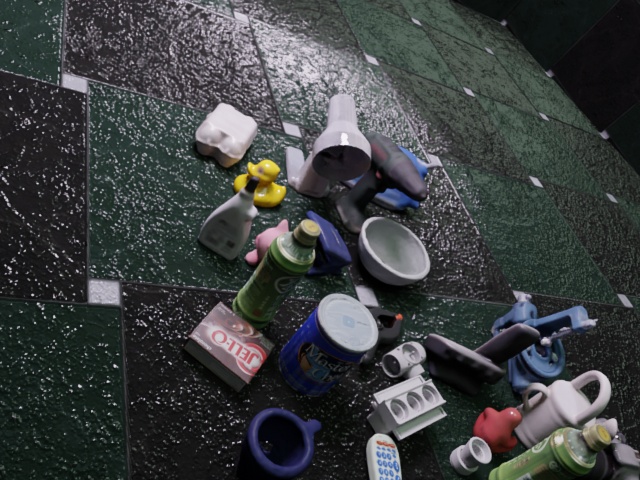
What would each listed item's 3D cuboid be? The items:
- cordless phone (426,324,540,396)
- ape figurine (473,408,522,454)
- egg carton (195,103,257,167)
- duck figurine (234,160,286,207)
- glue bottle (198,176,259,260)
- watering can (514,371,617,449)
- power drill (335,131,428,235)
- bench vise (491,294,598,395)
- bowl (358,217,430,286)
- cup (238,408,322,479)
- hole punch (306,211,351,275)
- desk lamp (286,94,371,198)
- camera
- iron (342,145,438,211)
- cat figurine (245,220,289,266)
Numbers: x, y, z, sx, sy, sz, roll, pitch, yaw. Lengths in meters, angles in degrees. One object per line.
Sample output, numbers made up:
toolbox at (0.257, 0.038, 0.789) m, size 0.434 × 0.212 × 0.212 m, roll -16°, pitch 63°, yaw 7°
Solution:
cordless phone at (0.297, 0.192, 1.055) m, size 0.148 × 0.185 × 0.094 m, roll 25°, pitch 39°, yaw -16°
ape figurine at (0.319, 0.328, 1.007) m, size 0.076 × 0.092 × 0.077 m, roll 5°, pitch 47°, yaw -35°
egg carton at (-0.194, -0.221, 1.195) m, size 0.107 × 0.069 × 0.150 m, roll 29°, pitch 38°, yaw -10°
duck figurine at (-0.110, -0.119, 1.141) m, size 0.105 × 0.086 × 0.077 m, roll 20°, pitch 40°, yaw -21°
glue bottle at (-0.141, -0.043, 0.964) m, size 0.078 × 0.173 × 0.037 m, roll 34°, pitch 37°, yaw -4°
watering can at (0.461, 0.312, 1.052) m, size 0.173 × 0.194 × 0.101 m, roll 19°, pitch 40°, yaw -22°
power drill at (0.123, -0.110, 1.217) m, size 0.076 × 0.208 × 0.229 m, roll 5°, pitch 47°, yaw -35°
bench vise at (0.443, 0.178, 1.158) m, size 0.122 × 0.219 × 0.207 m, roll 10°, pitch 45°, yaw -31°
bowl at (0.141, 0.036, 1.187) m, size 0.168 × 0.074 × 0.167 m, roll 22°, pitch 40°, yaw -19°
cup at (-0.059, 0.279, 0.756) m, size 0.118 × 0.095 × 0.091 m, roll -11°, pitch 58°, yaw -45°
hole punch at (0.010, 0.004, 1.103) m, size 0.101 × 0.091 × 0.108 m, roll 0°, pitch 50°, yaw -38°
desk lamp at (0.015, -0.189, 1.209) m, size 0.118 × 0.213 × 0.203 m, roll 16°, pitch 42°, yaw -25°
camera at (0.523, 0.405, 1.082) m, size 0.137 × 0.100 × 0.143 m, roll 19°, pitch 41°, yaw -22°
iron at (0.145, -0.178, 1.360) m, size 0.259 × 0.141 × 0.118 m, roll 24°, pitch 39°, yaw -17°
cat figurine at (-0.071, 0.009, 1.011) m, size 0.067 × 0.117 × 0.128 m, roll 46°, pitch 38°, yaw 13°
